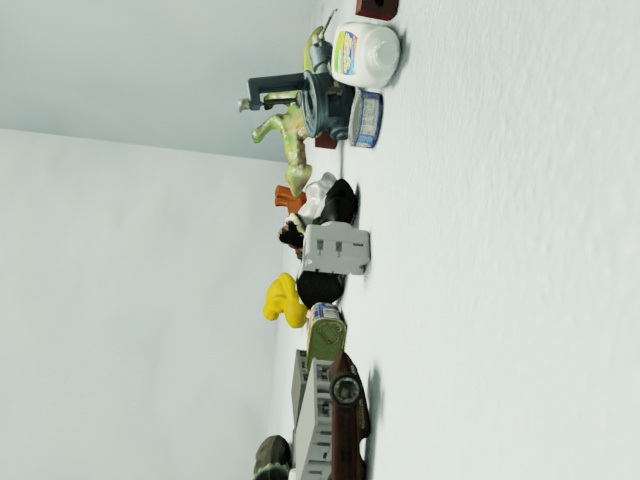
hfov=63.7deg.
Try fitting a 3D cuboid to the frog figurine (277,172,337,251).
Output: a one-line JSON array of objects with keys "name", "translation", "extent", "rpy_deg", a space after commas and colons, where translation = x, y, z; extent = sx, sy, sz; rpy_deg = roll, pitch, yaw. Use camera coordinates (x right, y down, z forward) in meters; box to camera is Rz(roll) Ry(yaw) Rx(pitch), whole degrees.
[{"name": "frog figurine", "translation": [0.003, -0.053, 1.043], "extent": [0.162, 0.123, 0.134], "rpy_deg": [-47, -24, -30]}]

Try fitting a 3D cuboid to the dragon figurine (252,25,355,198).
[{"name": "dragon figurine", "translation": [-0.008, -0.290, 1.094], "extent": [0.244, 0.121, 0.412], "rpy_deg": [14, 83, 48]}]
